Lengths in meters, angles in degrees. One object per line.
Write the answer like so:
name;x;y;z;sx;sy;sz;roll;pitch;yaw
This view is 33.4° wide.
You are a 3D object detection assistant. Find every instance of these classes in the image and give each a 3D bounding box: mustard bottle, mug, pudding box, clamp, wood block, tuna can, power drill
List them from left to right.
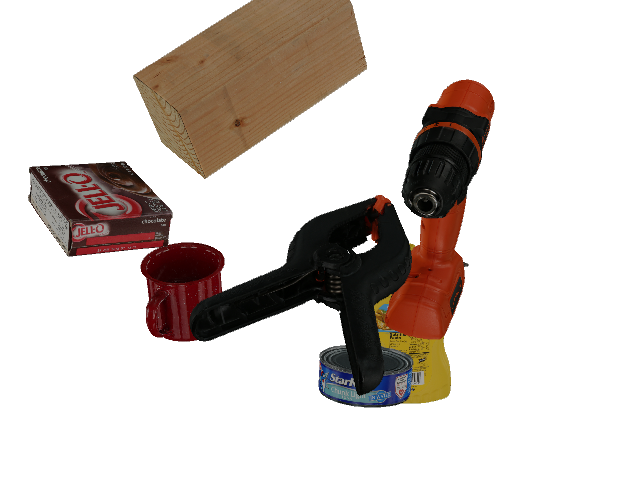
pudding box;-0.190;-0.029;0.912;0.089;0.039;0.114;-5;27;-32
mug;-0.157;0.065;1.189;0.093;0.081;0.117;11;32;21
wood block;-0.066;-0.166;1.055;0.206;0.091;0.090;-36;48;-17
clamp;0.015;0.029;0.657;0.120;0.039;0.171;27;45;22
tuna can;0.041;0.122;0.968;0.086;0.034;0.086;3;11;-1
mustard bottle;0.103;0.095;1.241;0.096;0.192;0.058;-1;22;5
power drill;0.094;-0.015;0.852;0.057;0.188;0.184;16;35;12
